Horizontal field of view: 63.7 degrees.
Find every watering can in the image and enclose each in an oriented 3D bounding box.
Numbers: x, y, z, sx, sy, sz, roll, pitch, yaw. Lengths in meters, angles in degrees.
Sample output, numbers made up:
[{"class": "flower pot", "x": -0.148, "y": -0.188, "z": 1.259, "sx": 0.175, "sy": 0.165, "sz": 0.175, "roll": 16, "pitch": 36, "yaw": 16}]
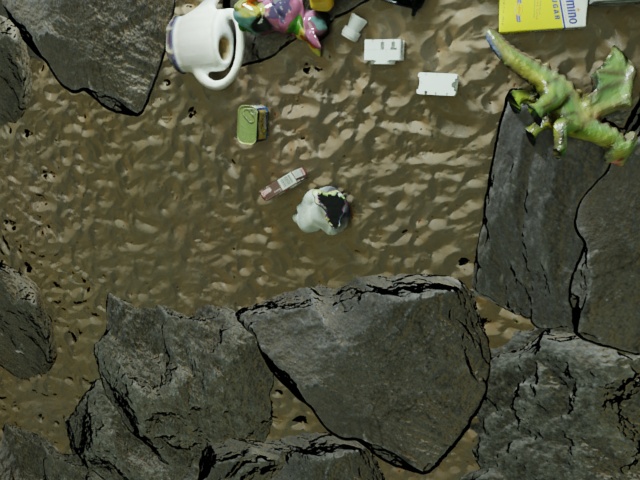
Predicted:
[{"class": "watering can", "x": -0.298, "y": -0.569, "z": 1.364, "sx": 0.224, "sy": 0.104, "sz": 0.347, "roll": 2, "pitch": 92, "yaw": 21}]

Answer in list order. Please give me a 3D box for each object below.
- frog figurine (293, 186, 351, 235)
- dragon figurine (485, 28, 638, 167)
[{"class": "frog figurine", "x": 0.004, "y": -0.070, "z": 1.390, "sx": 0.137, "sy": 0.125, "sz": 0.157, "roll": 45, "pitch": 151, "yaw": -5}, {"class": "dragon figurine", "x": 0.556, "y": -0.330, "z": 1.126, "sx": 0.242, "sy": 0.123, "sz": 0.408, "roll": -27, "pitch": 96, "yaw": 8}]
